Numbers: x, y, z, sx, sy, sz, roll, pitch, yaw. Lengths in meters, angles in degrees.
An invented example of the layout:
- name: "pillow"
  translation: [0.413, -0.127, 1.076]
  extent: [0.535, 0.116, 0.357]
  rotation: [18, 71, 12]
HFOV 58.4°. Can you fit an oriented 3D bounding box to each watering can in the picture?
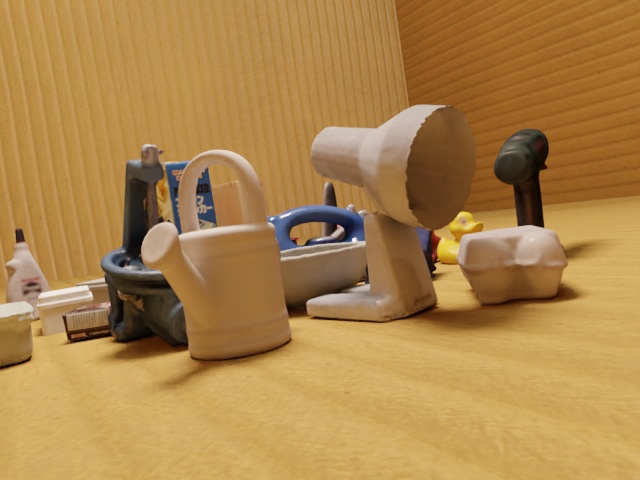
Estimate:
- name: "watering can"
  translation: [-0.092, 0.010, 0.549]
  extent: [0.101, 0.194, 0.173]
  rotation: [-8, 3, 7]

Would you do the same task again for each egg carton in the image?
- name: "egg carton"
  translation: [0.209, 0.025, 0.634]
  extent: [0.107, 0.069, 0.150]
  rotation: [-8, 3, 8]

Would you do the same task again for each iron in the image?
- name: "iron"
  translation: [0.009, 0.003, 0.951]
  extent: [0.259, 0.141, 0.118]
  rotation: [-9, 3, -19]

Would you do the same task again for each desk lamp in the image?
- name: "desk lamp"
  translation: [0.066, -0.026, 0.613]
  extent: [0.118, 0.213, 0.202]
  rotation: [-11, 4, -43]

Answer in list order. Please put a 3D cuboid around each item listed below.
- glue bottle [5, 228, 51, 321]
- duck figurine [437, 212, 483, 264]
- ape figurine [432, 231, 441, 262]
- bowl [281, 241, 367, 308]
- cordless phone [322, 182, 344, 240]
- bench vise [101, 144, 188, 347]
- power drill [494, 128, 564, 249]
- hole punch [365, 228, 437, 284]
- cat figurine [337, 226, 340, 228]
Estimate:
- name: "glue bottle"
  translation: [-0.544, 0.064, 1.059]
  extent: [0.037, 0.173, 0.078]
  rotation: [-6, 3, 34]
- name: "duck figurine"
  translation: [0.245, -0.005, 0.992]
  extent: [0.078, 0.086, 0.104]
  rotation: [-10, 3, -32]
- name: "ape figurine"
  translation: [0.186, -0.002, 1.046]
  extent: [0.078, 0.092, 0.076]
  rotation: [-9, 3, -14]
- name: "bowl"
  translation: [-0.012, 0.049, 0.759]
  extent: [0.167, 0.075, 0.167]
  rotation: [-8, 3, 1]
- name: "cordless phone"
  translation: [0.020, -0.032, 1.217]
  extent: [0.094, 0.185, 0.147]
  rotation: [-9, 3, -3]
- name: "bench vise"
  translation: [-0.213, 0.010, 0.660]
  extent: [0.206, 0.220, 0.122]
  rotation: [-7, 3, 33]
- name: "power drill"
  translation: [0.336, -0.077, 0.918]
  extent: [0.075, 0.208, 0.230]
  rotation: [-7, 3, 30]
- name: "hole punch"
  translation: [0.119, 0.017, 0.862]
  extent: [0.108, 0.091, 0.101]
  rotation: [-7, 3, 21]
- name: "cat figurine"
  translation: [0.055, -0.010, 1.356]
  extent: [0.067, 0.118, 0.128]
  rotation: [-8, 3, 15]
